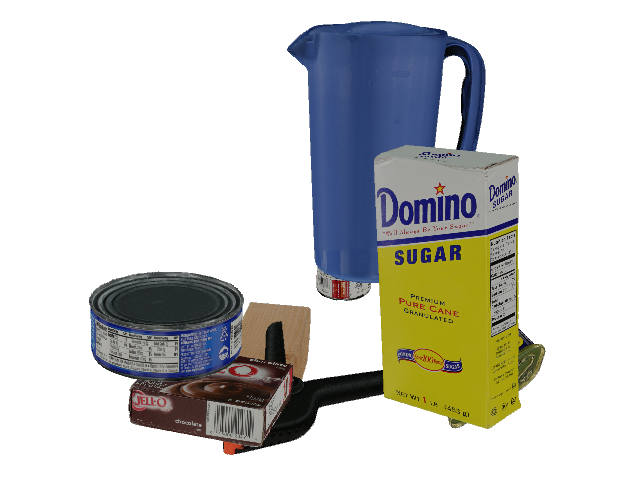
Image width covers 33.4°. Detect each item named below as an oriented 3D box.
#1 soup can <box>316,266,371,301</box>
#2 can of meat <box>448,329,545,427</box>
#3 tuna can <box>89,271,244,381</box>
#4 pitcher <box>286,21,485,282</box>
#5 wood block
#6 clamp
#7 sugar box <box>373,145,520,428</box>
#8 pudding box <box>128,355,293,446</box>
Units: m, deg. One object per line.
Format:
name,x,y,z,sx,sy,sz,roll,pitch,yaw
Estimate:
soup can,0.027,0.012,1.251,0.068,0.102,0.068,-1,29,0
can of meat,0.124,0.097,0.910,0.102,0.057,0.084,-26,53,-25
tuna can,-0.086,0.047,0.601,0.086,0.034,0.086,2,18,-1
pitcher,0.061,-0.088,1.029,0.149,0.243,0.144,13,20,36
wood block,-0.070,0.162,1.435,0.091,0.090,0.206,5,17,4
clamp,-0.024,0.158,1.092,0.165,0.036,0.209,16,30,21
sugar box,0.084,0.029,0.713,0.094,0.176,0.048,10,22,42
pudding box,-0.087,0.124,0.869,0.113,0.039,0.090,10,19,11
